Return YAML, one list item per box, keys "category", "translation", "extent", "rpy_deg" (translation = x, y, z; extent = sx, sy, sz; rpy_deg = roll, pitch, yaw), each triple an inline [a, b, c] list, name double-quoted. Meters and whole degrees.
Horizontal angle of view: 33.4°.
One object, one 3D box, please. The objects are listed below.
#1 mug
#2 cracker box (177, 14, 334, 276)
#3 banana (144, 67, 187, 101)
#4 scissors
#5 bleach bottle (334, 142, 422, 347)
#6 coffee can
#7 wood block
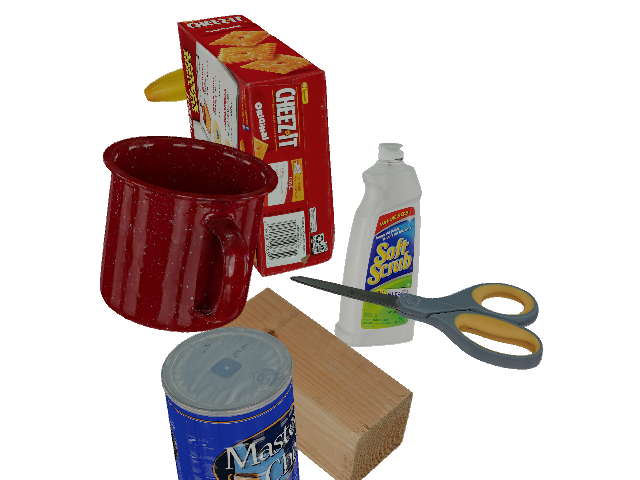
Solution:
- category: "mug"
  translation: [-0.069, 0.002, 0.568]
  extent: [0.093, 0.081, 0.117]
  rpy_deg: [-4, 26, -33]
- category: "cracker box"
  translation: [-0.057, -0.090, 0.912]
  extent: [0.072, 0.164, 0.214]
  rpy_deg: [-12, 27, -17]
- category: "banana"
  translation: [-0.090, -0.166, 1.144]
  extent: [0.198, 0.037, 0.069]
  rpy_deg: [9, 44, 18]
- category: "scissors"
  translation: [0.086, 0.044, 0.846]
  extent: [0.202, 0.016, 0.096]
  rpy_deg: [23, 40, 20]
- category: "bleach bottle"
  translation: [0.074, 0.004, 1.338]
  extent: [0.102, 0.251, 0.068]
  rpy_deg: [-3, 16, -19]
- category: "coffee can"
  translation: [-0.070, 0.156, 0.865]
  extent: [0.103, 0.140, 0.103]
  rpy_deg: [-2, 33, 1]
- category: "wood block"
  translation: [-0.014, 0.153, 1.130]
  extent: [0.206, 0.090, 0.090]
  rpy_deg: [35, 49, 27]
